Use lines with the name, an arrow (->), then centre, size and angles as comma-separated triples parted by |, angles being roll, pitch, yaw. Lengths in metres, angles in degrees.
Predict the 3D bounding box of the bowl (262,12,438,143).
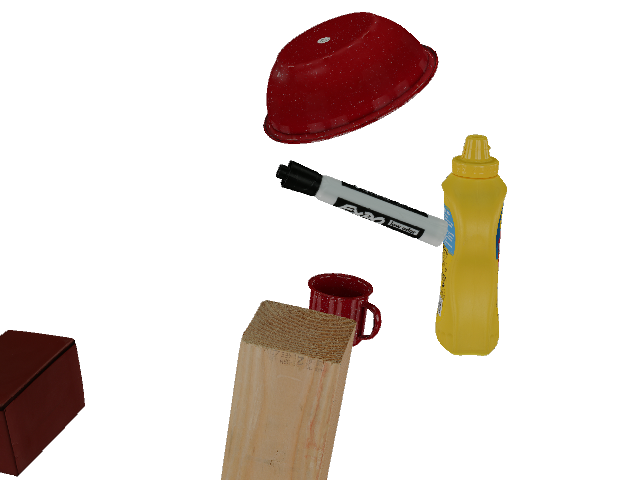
bowl -> 0.015, -0.148, 0.906 | 0.162, 0.055, 0.162 | -20, 28, 11

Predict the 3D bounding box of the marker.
marker -> 0.027, -0.025, 0.710 | 0.121, 0.020, 0.020 | 21, -5, -13

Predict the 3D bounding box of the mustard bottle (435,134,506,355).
mustard bottle -> 0.136, 0.000, 0.962 | 0.058, 0.192, 0.096 | 1, 18, 4

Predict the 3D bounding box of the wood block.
wood block -> -0.033, 0.171, 0.968 | 0.090, 0.206, 0.090 | 12, 23, 6

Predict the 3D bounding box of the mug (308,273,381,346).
mug -> 0.035, 0.104, 1.512 | 0.117, 0.081, 0.093 | 17, 22, 28

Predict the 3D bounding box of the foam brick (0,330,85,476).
foam brick -> -0.191, 0.099, 0.665 | 0.053, 0.051, 0.078 | 7, 29, 21
